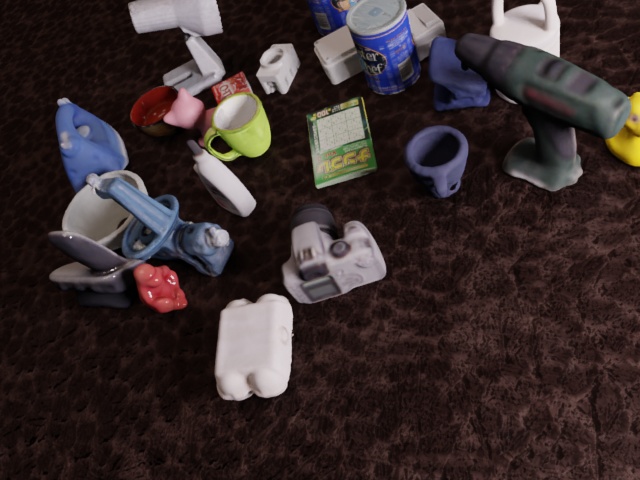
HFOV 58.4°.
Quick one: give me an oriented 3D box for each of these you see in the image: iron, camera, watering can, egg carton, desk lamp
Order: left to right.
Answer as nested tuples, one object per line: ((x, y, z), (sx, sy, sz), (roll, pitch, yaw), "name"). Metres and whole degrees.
((-0.485, -0.213, 1.156), (0.118, 0.142, 0.257), (-30, 52, 1), "iron")
((-0.271, -0.413, 1.157), (0.203, 0.214, 0.117), (-26, 52, 4), "desk lamp")
((-0.089, 0.148, 0.798), (0.107, 0.070, 0.150), (-12, 54, 15), "egg carton")
((0.008, 0.003, 0.837), (0.143, 0.101, 0.136), (-19, 53, 10), "camera")
((0.306, -0.302, 0.860), (0.100, 0.195, 0.173), (2, 59, 24), "watering can")

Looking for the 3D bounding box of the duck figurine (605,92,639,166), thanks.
((0.434, -0.165, 0.785), (0.077, 0.086, 0.104), (-12, 54, 15), "duck figurine")

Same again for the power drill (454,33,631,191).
((0.289, -0.167, 0.768), (0.228, 0.209, 0.076), (30, 73, 35), "power drill")

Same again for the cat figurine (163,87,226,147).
((-0.223, -0.239, 1.082), (0.127, 0.118, 0.067), (-11, 55, 15), "cat figurine")

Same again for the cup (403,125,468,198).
((0.177, -0.095, 0.838), (0.091, 0.095, 0.117), (-12, 54, 15), "cup")

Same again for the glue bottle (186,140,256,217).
((-0.171, -0.105, 0.935), (0.077, 0.174, 0.037), (21, 68, 32), "glue bottle")

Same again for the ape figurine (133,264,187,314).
((-0.260, 0.071, 0.906), (0.076, 0.092, 0.078), (-1, 58, 22), "ape figurine")

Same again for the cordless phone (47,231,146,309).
((-0.387, 0.031, 0.924), (0.147, 0.185, 0.094), (-4, 57, 20), "cordless phone")

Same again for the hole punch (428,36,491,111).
((0.232, -0.280, 0.942), (0.100, 0.091, 0.108), (-2, 57, 21), "hole punch")

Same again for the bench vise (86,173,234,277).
((-0.242, -0.037, 0.889), (0.207, 0.220, 0.121), (-9, 55, 17), "bench vise")

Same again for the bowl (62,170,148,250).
((-0.373, -0.040, 1.037), (0.167, 0.075, 0.167), (-11, 55, 16), "bowl")
